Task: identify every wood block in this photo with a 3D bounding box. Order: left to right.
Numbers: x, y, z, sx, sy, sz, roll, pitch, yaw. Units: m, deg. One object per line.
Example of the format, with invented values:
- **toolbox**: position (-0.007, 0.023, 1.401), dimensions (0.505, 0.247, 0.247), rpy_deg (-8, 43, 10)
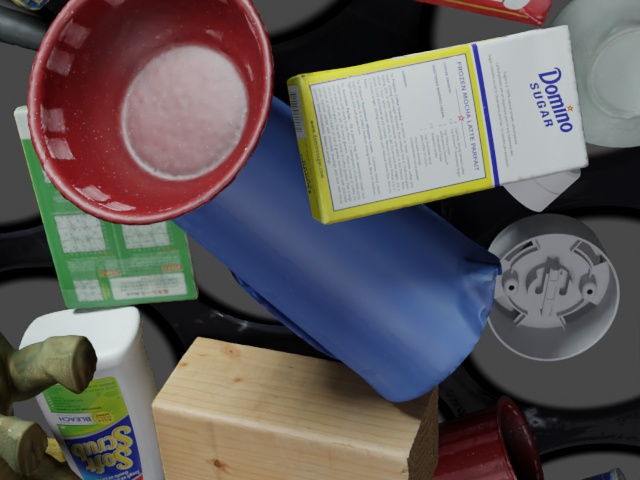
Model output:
- **wood block**: position (-0.017, 0.153, 0.842), dimensions (0.206, 0.090, 0.091), rpy_deg (8, 125, 18)

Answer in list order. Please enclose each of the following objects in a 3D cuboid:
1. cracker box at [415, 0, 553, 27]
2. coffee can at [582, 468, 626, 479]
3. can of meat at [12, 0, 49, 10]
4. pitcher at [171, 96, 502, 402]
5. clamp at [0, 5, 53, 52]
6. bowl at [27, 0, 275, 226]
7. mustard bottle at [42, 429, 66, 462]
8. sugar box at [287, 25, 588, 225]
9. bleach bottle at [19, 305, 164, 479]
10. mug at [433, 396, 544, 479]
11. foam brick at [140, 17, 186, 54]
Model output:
- **cracker box**: position (0.082, -0.245, 0.613), dimensions (0.164, 0.072, 0.214), rpy_deg (11, 125, -4)
- **coffee can**: position (0.212, 0.270, 0.938), dimensions (0.140, 0.102, 0.102), rpy_deg (-20, 121, 16)
- **can of meat**: position (-0.185, -0.206, 0.663), dimensions (0.084, 0.057, 0.102), rpy_deg (-37, 114, 27)
- **pitcher**: position (-0.005, 0.001, 0.760), dimensions (0.242, 0.145, 0.149), rpy_deg (38, 97, -17)
- **clamp**: position (-0.252, -0.153, 0.712), dimensions (0.120, 0.039, 0.171), rpy_deg (-31, 117, 19)
- **bowl**: position (-0.094, -0.085, 0.647), dimensions (0.162, 0.055, 0.162), rpy_deg (-3, 81, 19)
- **mustard bottle**: position (-0.316, 0.191, 0.938), dimensions (0.191, 0.058, 0.096), rpy_deg (-4, 114, 6)
- **sugar box**: position (0.075, -0.074, 0.671), dimensions (0.176, 0.048, 0.093), rpy_deg (-12, 100, -12)
- **bleach bottle**: position (-0.170, 0.172, 0.917), dimensions (0.102, 0.068, 0.251), rpy_deg (-7, 126, 10)
- **mug**: position (0.138, 0.190, 0.905), dimensions (0.082, 0.093, 0.117), rpy_deg (-22, 157, 22)
- **foam brick**: position (-0.114, -0.151, 0.698), dimensions (0.078, 0.053, 0.051), rpy_deg (4, 124, 2)
